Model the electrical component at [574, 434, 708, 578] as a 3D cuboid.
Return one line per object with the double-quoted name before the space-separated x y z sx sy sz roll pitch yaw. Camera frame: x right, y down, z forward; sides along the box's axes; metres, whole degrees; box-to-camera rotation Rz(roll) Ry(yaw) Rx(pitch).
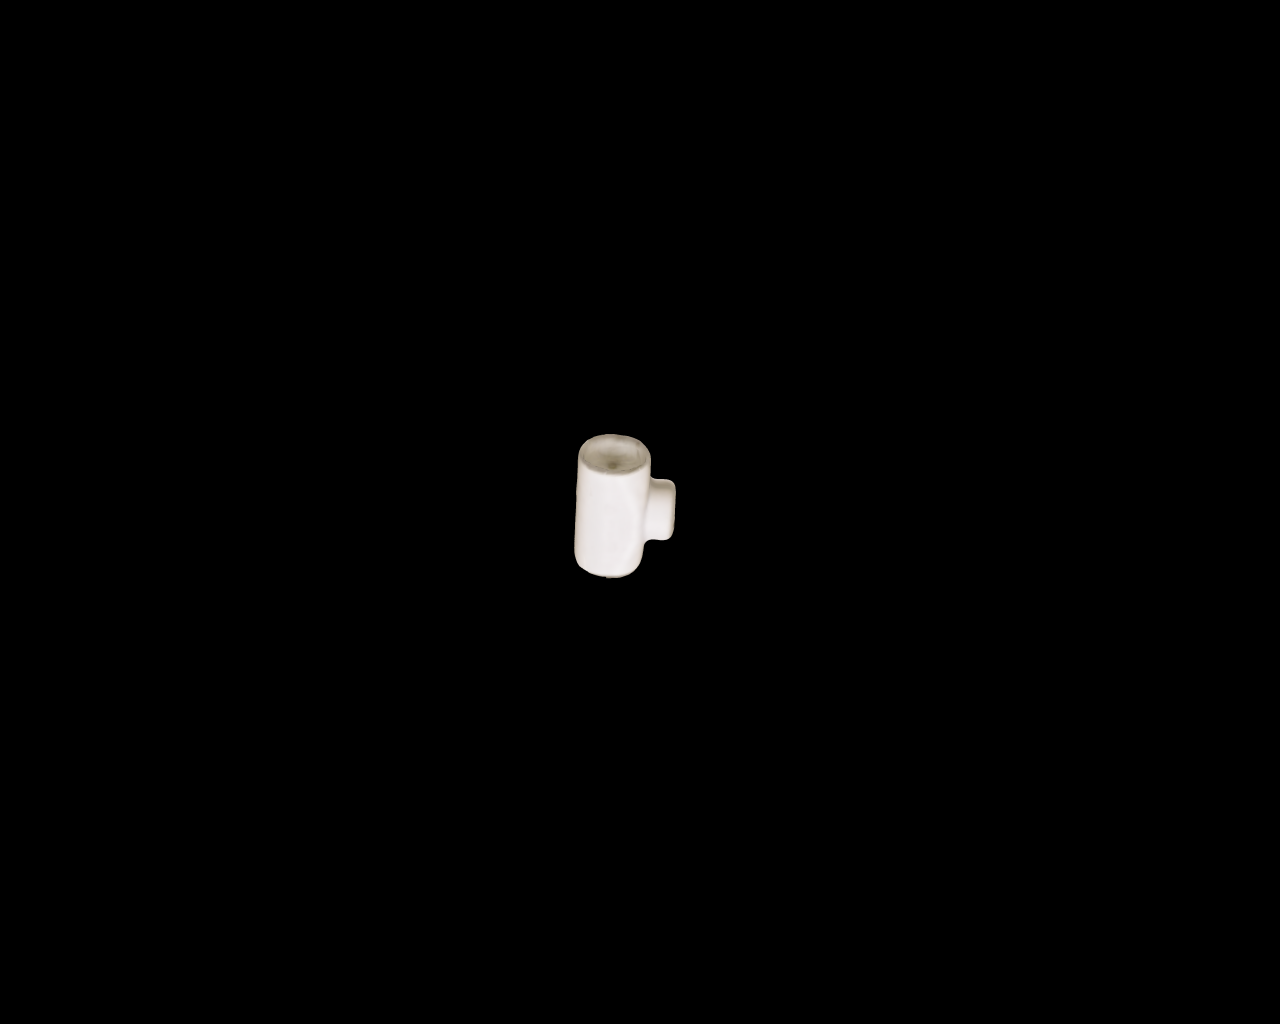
"electrical component" 0.001 -0.003 0.650 0.079 0.077 0.044 3 36 -2
